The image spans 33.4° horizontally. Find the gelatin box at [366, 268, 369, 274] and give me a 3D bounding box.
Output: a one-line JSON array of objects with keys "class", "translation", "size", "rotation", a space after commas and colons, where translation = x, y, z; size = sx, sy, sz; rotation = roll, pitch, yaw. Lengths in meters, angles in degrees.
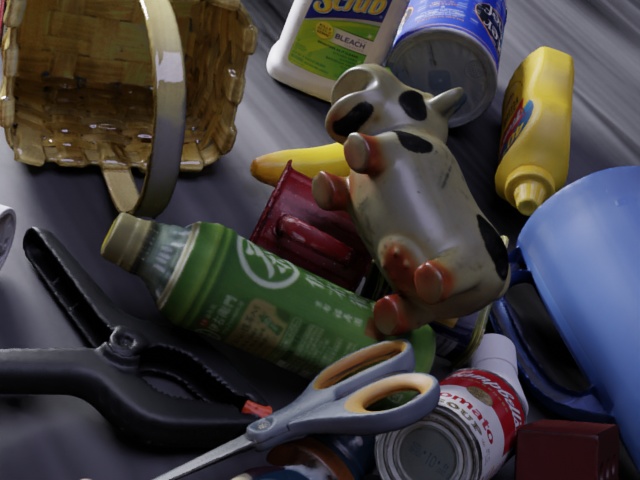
[{"class": "gelatin box", "translation": [0.066, -0.009, 0.852], "size": [0.073, 0.030, 0.089], "rotation": [7, 43, -15]}]

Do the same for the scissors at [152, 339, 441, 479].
[{"class": "scissors", "translation": [-0.015, 0.111, 0.603], "size": [0.201, 0.016, 0.096], "rotation": [-29, 23, -28]}]

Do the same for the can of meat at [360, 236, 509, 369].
[{"class": "can of meat", "translation": [0.080, 0.030, 0.774], "size": [0.084, 0.057, 0.102], "rotation": [23, 63, -5]}]

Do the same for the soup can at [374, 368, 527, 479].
[{"class": "soup can", "translation": [0.082, 0.122, 0.660], "size": [0.068, 0.069, 0.102], "rotation": [38, 19, 18]}]

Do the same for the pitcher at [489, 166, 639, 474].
[{"class": "pitcher", "translation": [0.236, 0.077, 0.774], "size": [0.144, 0.149, 0.243], "rotation": [14, 42, -34]}]

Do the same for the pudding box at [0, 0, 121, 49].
[{"class": "pudding box", "translation": [-0.208, -0.199, 0.889], "size": [0.113, 0.090, 0.039], "rotation": [6, 44, -20]}]

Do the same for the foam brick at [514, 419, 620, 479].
[{"class": "foam brick", "translation": [0.157, 0.143, 0.674], "size": [0.051, 0.053, 0.078], "rotation": [1, -2, 25]}]

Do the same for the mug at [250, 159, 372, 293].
[{"class": "mug", "translation": [-0.005, 0.001, 0.752], "size": [0.081, 0.117, 0.093], "rotation": [26, 85, -4]}]

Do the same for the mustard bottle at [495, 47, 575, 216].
[{"class": "mustard bottle", "translation": [0.188, -0.085, 0.939], "size": [0.058, 0.096, 0.191], "rotation": [21, 40, -3]}]

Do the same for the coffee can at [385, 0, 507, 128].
[{"class": "coffee can", "translation": [0.122, -0.185, 1.014], "size": [0.103, 0.103, 0.140], "rotation": [21, 40, -2]}]

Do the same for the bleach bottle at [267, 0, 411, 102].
[{"class": "bleach bottle", "translation": [0.036, -0.238, 0.917], "size": [0.102, 0.251, 0.068], "rotation": [22, 40, 0]}]

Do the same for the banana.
[{"class": "banana", "translation": [0.023, -0.079, 0.901], "size": [0.070, 0.037, 0.197], "rotation": [41, 48, 10]}]

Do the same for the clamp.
[{"class": "clamp", "translation": [-0.129, 0.068, 0.674], "size": [0.210, 0.036, 0.164], "rotation": [21, 33, -7]}]
